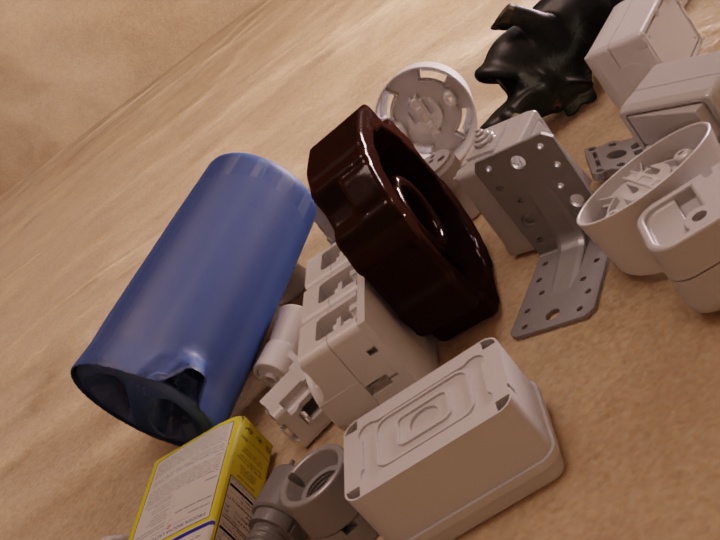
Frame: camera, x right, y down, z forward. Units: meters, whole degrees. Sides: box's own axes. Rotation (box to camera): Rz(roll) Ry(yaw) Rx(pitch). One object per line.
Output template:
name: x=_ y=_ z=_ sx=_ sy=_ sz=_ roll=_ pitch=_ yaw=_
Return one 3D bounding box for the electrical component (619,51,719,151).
electrical component: x=0.230 y=-0.102 z=0.712 sx=0.061 sy=0.061 sz=0.096 roll=-49 pitch=23 yaw=-23

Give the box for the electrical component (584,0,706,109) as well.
electrical component: x=0.230 y=-0.182 z=0.870 sx=0.061 sy=0.061 sz=0.096 roll=-17 pitch=31 yaw=46

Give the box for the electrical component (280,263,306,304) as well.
electrical component: x=-0.080 y=-0.001 z=1.036 sx=0.045 sy=0.055 sz=0.045 roll=-34 pitch=22 yaw=16

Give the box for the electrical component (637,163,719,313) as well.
electrical component: x=0.211 y=-0.023 z=0.590 sx=0.095 sy=0.059 sz=0.053 roll=-33 pitch=22 yaw=17

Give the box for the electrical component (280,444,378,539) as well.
electrical component: x=-0.016 y=0.140 z=0.661 sx=0.055 sy=0.047 sz=0.055 roll=-34 pitch=22 yaw=16

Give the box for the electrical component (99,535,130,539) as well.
electrical component: x=-0.173 y=0.223 z=0.764 sx=0.048 sy=0.048 sz=0.062 roll=-38 pitch=28 yaw=6

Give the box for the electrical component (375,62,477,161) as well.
electrical component: x=0.064 y=-0.150 z=1.041 sx=0.099 sy=0.099 sz=0.064 roll=-32 pitch=17 yaw=20

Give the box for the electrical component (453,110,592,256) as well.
electrical component: x=0.119 y=-0.069 z=0.784 sx=0.061 sy=0.096 sz=0.061 roll=-19 pitch=30 yaw=42

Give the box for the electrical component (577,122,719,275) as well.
electrical component: x=0.186 y=-0.046 z=0.672 sx=0.099 sy=0.064 sz=0.099 roll=-34 pitch=22 yaw=16

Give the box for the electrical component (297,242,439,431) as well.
electrical component: x=0.004 y=0.045 z=0.757 sx=0.062 sy=0.089 sz=0.150 roll=-34 pitch=22 yaw=16

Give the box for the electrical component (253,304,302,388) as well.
electrical component: x=-0.061 y=0.067 z=0.893 sx=0.044 sy=0.044 sz=0.065 roll=-18 pitch=35 yaw=44

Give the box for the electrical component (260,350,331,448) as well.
electrical component: x=-0.038 y=0.094 z=0.798 sx=0.064 sy=0.042 sz=0.081 roll=-44 pitch=21 yaw=-7

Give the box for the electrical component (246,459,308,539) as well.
electrical component: x=-0.052 y=0.161 z=0.689 sx=0.040 sy=0.040 sz=0.078 roll=-19 pitch=30 yaw=43

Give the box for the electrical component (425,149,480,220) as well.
electrical component: x=0.075 y=-0.069 z=0.913 sx=0.045 sy=0.055 sz=0.045 roll=-34 pitch=22 yaw=16

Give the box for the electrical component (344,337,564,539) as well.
electrical component: x=0.052 y=0.102 z=0.610 sx=0.113 sy=0.057 sz=0.078 roll=-34 pitch=22 yaw=14

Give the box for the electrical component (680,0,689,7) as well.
electrical component: x=0.262 y=-0.260 z=0.991 sx=0.100 sy=0.048 sz=0.099 roll=-11 pitch=35 yaw=51

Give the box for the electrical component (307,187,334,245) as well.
electrical component: x=-0.005 y=-0.064 z=1.027 sx=0.061 sy=0.061 sz=0.096 roll=-47 pitch=22 yaw=-19
